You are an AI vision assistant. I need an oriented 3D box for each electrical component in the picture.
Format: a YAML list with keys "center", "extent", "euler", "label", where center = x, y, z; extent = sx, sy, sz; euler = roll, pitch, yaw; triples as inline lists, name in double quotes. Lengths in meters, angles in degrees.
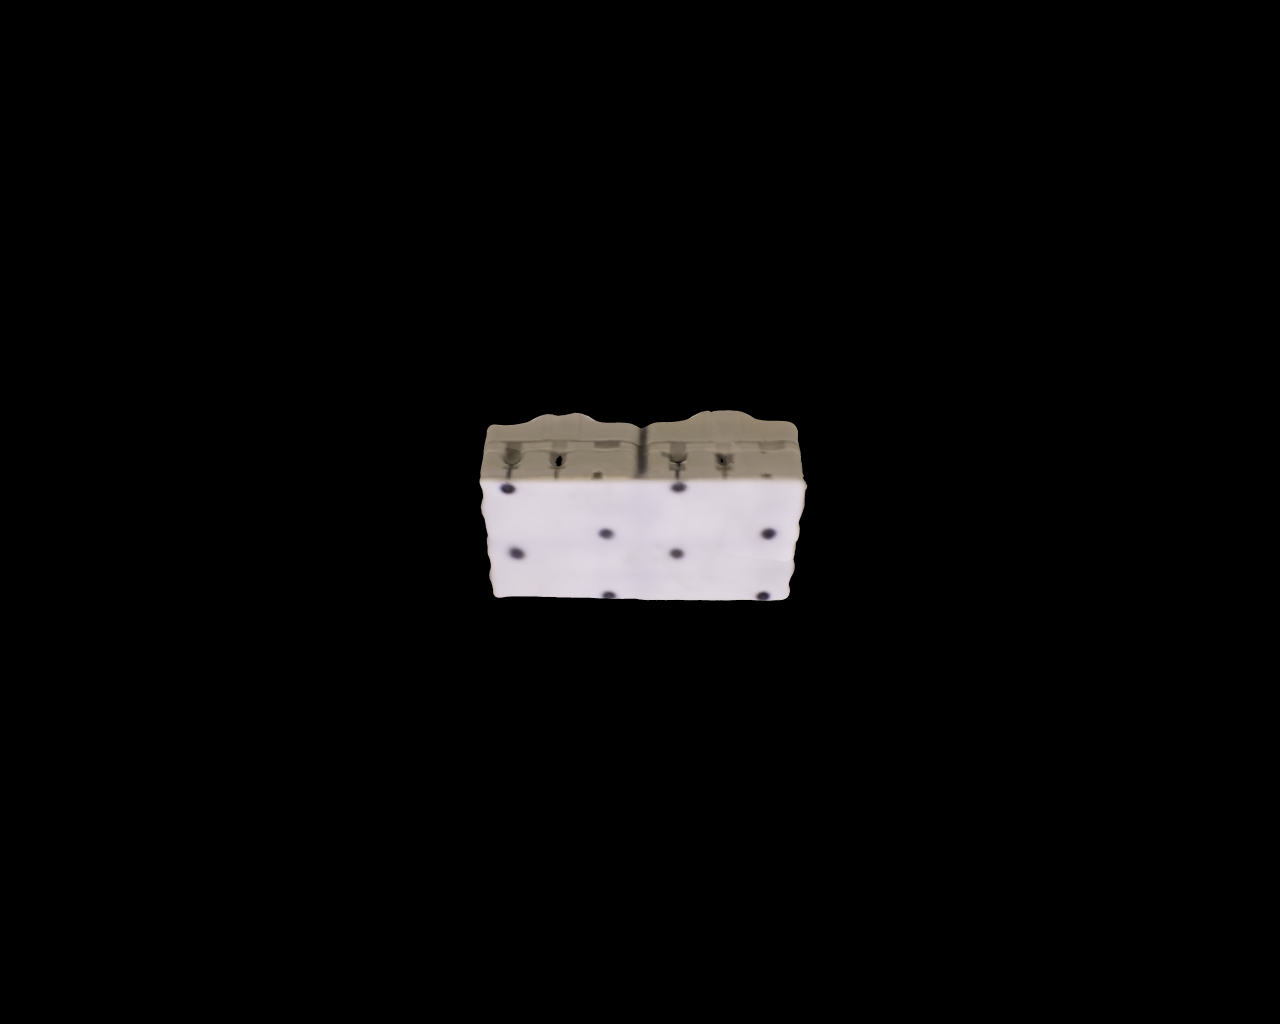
- center: [0.001, -0.003, 0.650]
  extent: [0.186, 0.105, 0.060]
  euler: [0, 44, 0]
  label: "electrical component"
